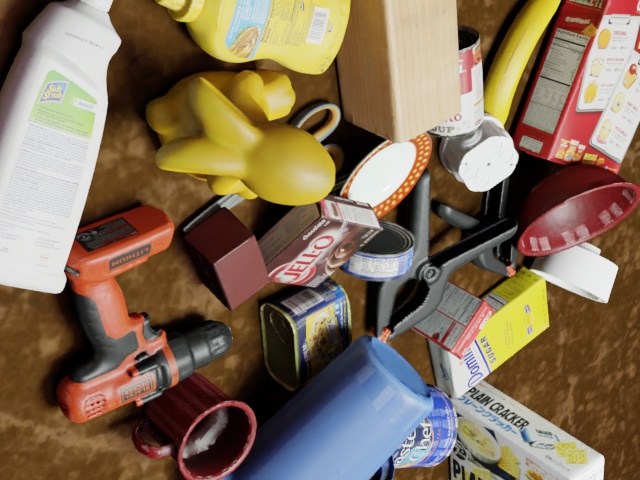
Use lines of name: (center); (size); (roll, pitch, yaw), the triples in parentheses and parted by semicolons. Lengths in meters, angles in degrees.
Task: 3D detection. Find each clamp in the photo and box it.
clamp: (0.130, 0.030, 1.237); (0.164, 0.036, 0.210); (19, 106, -30)
clamp: (0.197, -0.016, 1.294); (0.120, 0.039, 0.171); (-30, 123, -19)

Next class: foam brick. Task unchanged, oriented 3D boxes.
foam brick: (-0.089, 0.019, 1.031); (0.051, 0.053, 0.078); (-35, 141, -17)

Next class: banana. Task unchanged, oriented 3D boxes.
banana: (0.225, -0.211, 1.218); (0.069, 0.037, 0.198); (-7, 121, -66)

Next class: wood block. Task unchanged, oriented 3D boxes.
wood block: (0.071, -0.211, 1.035); (0.090, 0.091, 0.206); (-29, 129, -28)

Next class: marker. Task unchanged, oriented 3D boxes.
marker: (0.014, -0.055, 1.119); (0.120, 0.020, 0.020); (-28, 128, -29)

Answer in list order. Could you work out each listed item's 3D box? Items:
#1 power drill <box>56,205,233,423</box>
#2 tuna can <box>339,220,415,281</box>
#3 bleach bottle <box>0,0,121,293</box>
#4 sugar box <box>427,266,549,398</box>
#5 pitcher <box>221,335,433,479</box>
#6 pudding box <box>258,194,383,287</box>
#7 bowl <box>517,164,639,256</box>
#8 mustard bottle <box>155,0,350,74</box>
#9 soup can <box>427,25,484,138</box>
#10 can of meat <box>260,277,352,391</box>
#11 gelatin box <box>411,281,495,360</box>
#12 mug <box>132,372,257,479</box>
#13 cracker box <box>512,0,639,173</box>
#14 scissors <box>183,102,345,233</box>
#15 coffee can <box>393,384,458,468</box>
power drill: (-0.166, 0.066, 0.993); (0.184, 0.057, 0.188); (-24, 126, -31)
tuna can: (0.058, 0.010, 1.147); (0.085, 0.086, 0.034); (-16, 124, -36)
bleach bottle: (-0.216, -0.087, 0.864); (0.102, 0.068, 0.251); (16, 98, -46)
sugar box: (0.221, 0.120, 1.383); (0.176, 0.048, 0.093); (-36, 132, -24)
pitcher: (0.010, 0.225, 1.139); (0.243, 0.145, 0.149); (-46, 163, 10)
pudding box: (-0.007, 0.001, 1.082); (0.089, 0.039, 0.114); (9, 136, -45)
bowl: (0.304, -0.044, 1.298); (0.162, 0.055, 0.162); (-18, 155, -9)
mustard bottle: (-0.062, -0.204, 0.941); (0.191, 0.058, 0.096); (0, 115, -43)
soup can: (0.138, -0.169, 1.136); (0.068, 0.069, 0.102); (-30, 130, -27)
can of meat: (-0.013, 0.099, 1.152); (0.083, 0.058, 0.102); (-26, 128, -32)
gelatin box: (0.153, 0.091, 1.274); (0.073, 0.089, 0.030); (-56, 136, -3)
mug: (-0.134, 0.188, 1.071); (0.117, 0.082, 0.093); (-17, 123, -35)
cracker box: (0.334, -0.194, 1.298); (0.163, 0.072, 0.214); (7, 106, -45)
scissors: (-0.045, -0.054, 1.069); (0.201, 0.016, 0.096); (-48, 135, -12)
coffee can: (0.081, 0.221, 1.270); (0.140, 0.103, 0.103); (9, 106, -45)
